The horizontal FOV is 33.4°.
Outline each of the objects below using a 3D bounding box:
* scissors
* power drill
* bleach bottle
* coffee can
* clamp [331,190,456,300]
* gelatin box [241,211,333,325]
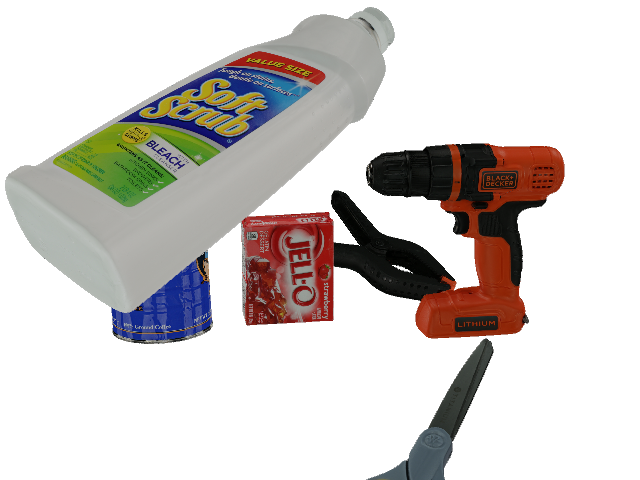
[{"bbox_3d":[0.072,0.124,0.569,0.096,0.016,0.201,26,45,33],"label":"scissors"},{"bbox_3d":[0.132,-0.001,1.006,0.184,0.188,0.057,-1,25,-6],"label":"power drill"},{"bbox_3d":[-0.054,-0.067,0.629,0.103,0.068,0.250,31,58,31],"label":"bleach bottle"},{"bbox_3d":[-0.163,0.021,1.069,0.103,0.140,0.103,-2,14,0],"label":"coffee can"},{"bbox_3d":[0.055,0.019,1.241,0.210,0.036,0.164,31,38,23],"label":"clamp"},{"bbox_3d":[-0.027,0.023,0.867,0.073,0.089,0.030,-3,22,-9],"label":"gelatin box"}]
